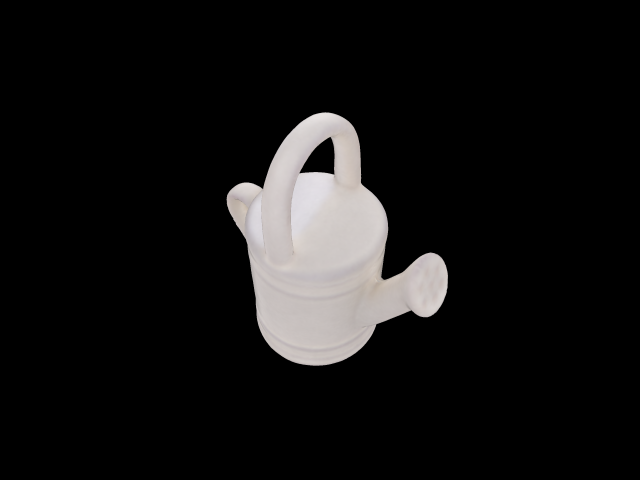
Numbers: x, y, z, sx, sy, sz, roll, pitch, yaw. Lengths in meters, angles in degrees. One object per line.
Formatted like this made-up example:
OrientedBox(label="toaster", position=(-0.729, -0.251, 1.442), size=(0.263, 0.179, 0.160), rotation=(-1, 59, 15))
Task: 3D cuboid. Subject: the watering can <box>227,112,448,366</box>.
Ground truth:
OrientedBox(label="watering can", position=(0.005, 0.000, 0.401), size=(0.172, 0.194, 0.101), rotation=(11, 51, 10))
